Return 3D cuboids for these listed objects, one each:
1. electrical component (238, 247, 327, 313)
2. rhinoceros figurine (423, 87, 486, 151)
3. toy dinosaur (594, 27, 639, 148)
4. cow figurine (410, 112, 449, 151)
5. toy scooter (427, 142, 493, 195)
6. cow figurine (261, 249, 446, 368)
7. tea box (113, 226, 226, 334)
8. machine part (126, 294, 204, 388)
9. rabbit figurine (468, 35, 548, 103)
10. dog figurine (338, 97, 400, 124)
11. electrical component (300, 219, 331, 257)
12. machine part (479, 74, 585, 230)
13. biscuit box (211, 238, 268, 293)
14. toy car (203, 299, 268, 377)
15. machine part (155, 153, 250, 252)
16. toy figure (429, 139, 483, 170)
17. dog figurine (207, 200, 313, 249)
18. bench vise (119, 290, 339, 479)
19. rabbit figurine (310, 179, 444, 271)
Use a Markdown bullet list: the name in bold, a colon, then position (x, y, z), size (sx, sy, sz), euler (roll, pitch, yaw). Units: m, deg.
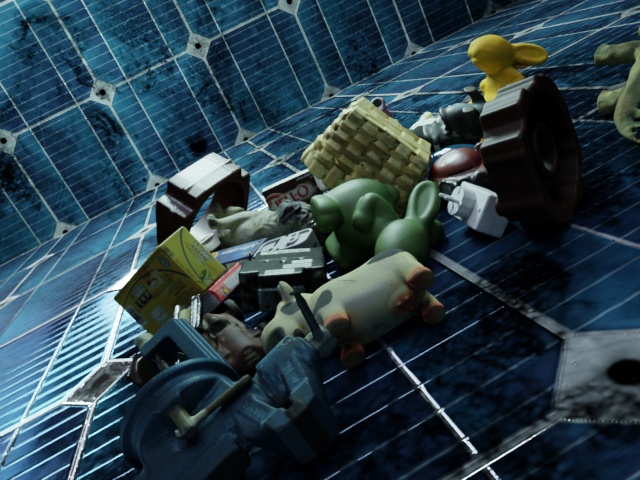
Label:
- **electrical component**: position (-0.047, 0.054, 0.712), size (0.115, 0.058, 0.134), euler (-6, 14, 3)
- **rhinoceros figurine**: position (0.281, -0.213, 0.969), size (0.190, 0.112, 0.073), euler (-8, 52, 13)
- **toy dinosaur**: position (0.510, -0.250, 0.778), size (0.471, 0.105, 0.199), euler (-41, 27, -24)
- **cow figurine**: position (0.242, -0.216, 1.080), size (0.098, 0.068, 0.167), euler (-40, 19, -19)
- **toy scooter**: position (0.242, -0.095, 0.760), size (0.184, 0.075, 0.135), euler (-14, 23, 19)
- **cow figurine**: position (0.024, 0.074, 0.587), size (0.195, 0.085, 0.127), euler (-29, 25, 1)
- **tea box**: position (-0.237, 0.068, 0.838), size (0.169, 0.098, 0.068), euler (-37, 9, 35)
- **machine part**: position (-0.194, 0.135, 0.690), size (0.139, 0.039, 0.084), euler (-45, 36, 16)
- **rabbit figurine**: position (0.360, -0.322, 1.047), size (0.162, 0.173, 0.122), euler (-30, 15, 3)
- **dog figurine**: position (0.124, -0.207, 1.176), size (0.108, 0.191, 0.219), euler (-27, -15, 6)
- **electrical component**: position (-0.002, -0.003, 0.846), size (0.094, 0.063, 0.021), euler (-11, 24, 40)
- **machine part**: position (0.248, -0.100, 0.624), size (0.056, 0.179, 0.179), euler (-10, 25, 45)
- **biscuit box**: position (-0.166, 0.054, 0.915), size (0.203, 0.059, 0.063), euler (-14, 23, 31)
- **toy car**: position (-0.123, 0.124, 0.696), size (0.089, 0.053, 0.202), euler (-36, 22, -18)
- **machine part**: position (-0.238, -0.061, 1.096), size (0.087, 0.201, 0.201), euler (32, 47, 16)
- **toy figure**: position (0.256, -0.136, 0.874), size (0.155, 0.057, 0.064), euler (-12, 29, 24)
- **dog figurine**: position (-0.102, -0.026, 1.019), size (0.191, 0.121, 0.172), euler (-12, 22, -3)
- **bench vise**: position (-0.103, 0.134, 0.508), size (0.223, 0.128, 0.241), euler (-50, 43, -10)
- **rabbit figurine**: position (0.092, -0.006, 0.711), size (0.159, 0.121, 0.170), euler (-24, 36, -14)
